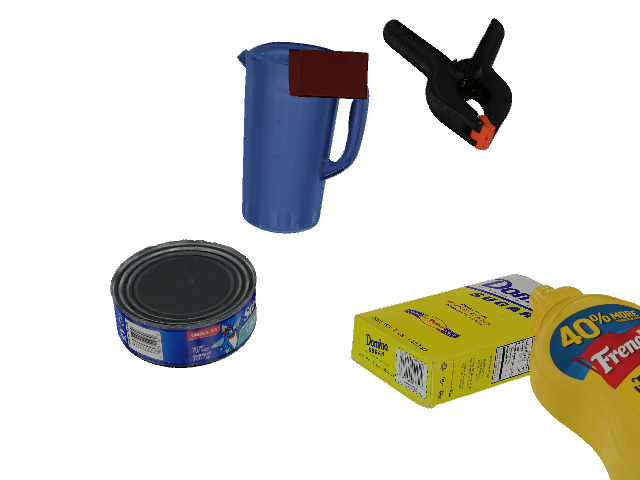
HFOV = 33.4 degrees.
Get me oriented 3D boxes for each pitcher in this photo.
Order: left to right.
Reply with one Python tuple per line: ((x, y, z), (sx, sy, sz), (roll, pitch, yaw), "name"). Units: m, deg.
((-0.033, -0.135, 1.424), (0.144, 0.243, 0.149), (-4, 24, -22), "pitcher")

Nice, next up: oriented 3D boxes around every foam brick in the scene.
((0.008, -0.181, 1.165), (0.078, 0.051, 0.053), (0, 11, -16), "foam brick")

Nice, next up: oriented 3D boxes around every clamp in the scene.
((0.121, -0.154, 0.992), (0.120, 0.171, 0.039), (-1, -44, -1), "clamp")

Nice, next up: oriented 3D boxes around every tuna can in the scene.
((-0.080, 0.037, 0.637), (0.086, 0.034, 0.086), (0, 34, 0), "tuna can")

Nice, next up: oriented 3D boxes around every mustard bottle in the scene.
((0.178, 0.082, 0.621), (0.096, 0.058, 0.192), (-16, 34, -15), "mustard bottle")

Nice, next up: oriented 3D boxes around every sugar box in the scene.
((0.121, 0.073, 0.830), (0.175, 0.048, 0.093), (-15, 28, -33), "sugar box")
